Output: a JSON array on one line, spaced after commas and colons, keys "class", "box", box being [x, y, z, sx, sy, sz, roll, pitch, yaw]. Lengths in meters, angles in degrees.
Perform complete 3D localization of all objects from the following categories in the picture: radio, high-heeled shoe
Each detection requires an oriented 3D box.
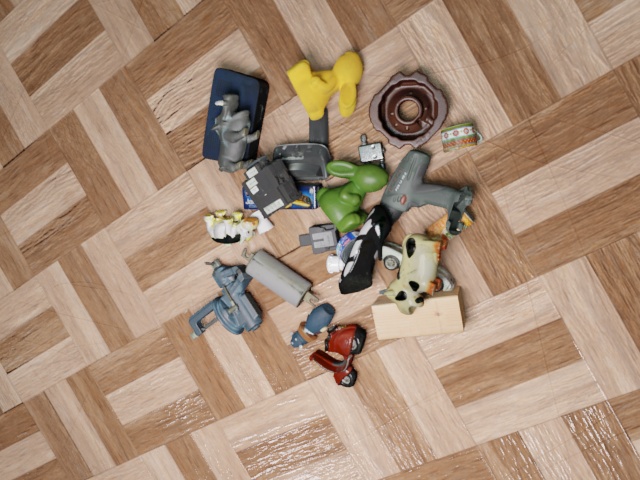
[{"class": "radio", "box": [-0.214, -0.308, 1.366, 0.131, 0.073, 0.229, 16, 107, 13]}, {"class": "high-heeled shoe", "box": [0.098, 0.028, 1.295, 0.086, 0.145, 0.248, 11, 147, -22]}]

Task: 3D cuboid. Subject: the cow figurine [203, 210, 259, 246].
[{"class": "cow figurine", "box": [-0.227, -0.023, 1.411, 0.168, 0.068, 0.098, 10, 116, 38]}]

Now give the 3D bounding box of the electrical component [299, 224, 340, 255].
[{"class": "electrical component", "box": [-0.003, -0.004, 1.373, 0.119, 0.048, 0.074, -5, 99, 17]}]

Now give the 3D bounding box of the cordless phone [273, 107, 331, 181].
[{"class": "cordless phone", "box": [-0.044, -0.239, 1.332, 0.147, 0.088, 0.184, 1, 90, 19]}]

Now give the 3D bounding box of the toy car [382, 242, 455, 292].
[{"class": "toy car", "box": [0.232, 0.065, 1.296, 0.202, 0.073, 0.056, 26, 109, 11]}]

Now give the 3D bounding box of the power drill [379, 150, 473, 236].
[{"class": "power drill", "box": [0.236, -0.080, 1.242, 0.208, 0.086, 0.231, 28, 104, 42]}]

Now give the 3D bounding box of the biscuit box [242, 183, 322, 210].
[{"class": "biscuit box", "box": [-0.097, -0.111, 1.373, 0.203, 0.059, 0.062, 1, 102, 18]}]

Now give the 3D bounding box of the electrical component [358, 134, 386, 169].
[{"class": "electrical component", "box": [0.127, -0.212, 1.301, 0.063, 0.021, 0.094, -9, 97, 19]}]

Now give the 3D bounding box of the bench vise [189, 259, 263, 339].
[{"class": "bench vise", "box": [-0.274, 0.178, 1.460, 0.240, 0.129, 0.223, -37, 90, 14]}]

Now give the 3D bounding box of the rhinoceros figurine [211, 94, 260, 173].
[{"class": "rhinoceros figurine", "box": [-0.210, -0.256, 1.303, 0.112, 0.073, 0.190, 12, 108, 25]}]

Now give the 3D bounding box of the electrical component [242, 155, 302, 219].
[{"class": "electrical component", "box": [-0.122, -0.132, 1.292, 0.115, 0.058, 0.134, -23, 101, 43]}]

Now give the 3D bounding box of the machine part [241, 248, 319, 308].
[{"class": "machine part", "box": [-0.108, 0.101, 1.412, 0.243, 0.079, 0.079, 33, 109, 9]}]

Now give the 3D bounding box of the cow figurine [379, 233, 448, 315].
[{"class": "cow figurine", "box": [0.209, 0.079, 1.214, 0.127, 0.085, 0.194, 16, 109, 29]}]

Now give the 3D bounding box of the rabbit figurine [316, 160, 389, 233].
[{"class": "rabbit figurine", "box": [0.085, -0.123, 1.292, 0.170, 0.121, 0.159, -43, 75, 18]}]

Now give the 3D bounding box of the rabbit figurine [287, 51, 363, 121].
[{"class": "rabbit figurine", "box": [0.028, -0.368, 1.255, 0.173, 0.122, 0.162, -31, 84, 2]}]

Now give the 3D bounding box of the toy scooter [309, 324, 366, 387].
[{"class": "toy scooter", "box": [0.042, 0.292, 1.407, 0.135, 0.075, 0.183, 17, 110, 15]}]

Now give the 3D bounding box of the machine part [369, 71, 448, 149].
[{"class": "machine part", "box": [0.205, -0.298, 1.240, 0.180, 0.056, 0.179, 3, 102, 16]}]

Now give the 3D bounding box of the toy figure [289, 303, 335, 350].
[{"class": "toy figure", "box": [-0.021, 0.232, 1.422, 0.057, 0.064, 0.154, 26, 119, -29]}]
